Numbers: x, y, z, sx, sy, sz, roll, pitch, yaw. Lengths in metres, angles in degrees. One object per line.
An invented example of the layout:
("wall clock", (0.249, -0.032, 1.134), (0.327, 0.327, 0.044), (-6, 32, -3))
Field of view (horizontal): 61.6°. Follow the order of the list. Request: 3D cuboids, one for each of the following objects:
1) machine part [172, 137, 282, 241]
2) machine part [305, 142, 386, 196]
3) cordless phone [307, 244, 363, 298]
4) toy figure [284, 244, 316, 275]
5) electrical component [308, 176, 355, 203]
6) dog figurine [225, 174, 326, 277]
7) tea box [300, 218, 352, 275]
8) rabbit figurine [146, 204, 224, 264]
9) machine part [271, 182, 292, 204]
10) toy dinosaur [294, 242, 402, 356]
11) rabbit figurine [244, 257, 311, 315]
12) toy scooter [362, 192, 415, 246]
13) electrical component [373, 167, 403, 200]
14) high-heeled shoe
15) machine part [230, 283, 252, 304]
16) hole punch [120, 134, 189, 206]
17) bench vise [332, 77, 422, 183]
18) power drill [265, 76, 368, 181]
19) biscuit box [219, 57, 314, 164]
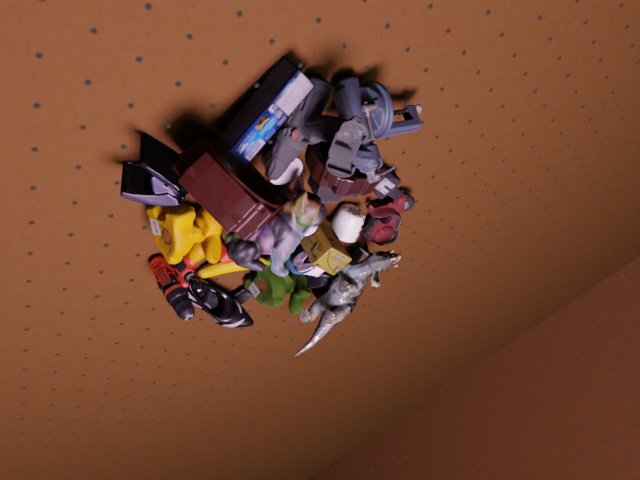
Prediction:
("machine part", (-0.173, -0.106, 1.043), (0.087, 0.201, 0.201), (-42, -175, 11))
("machine part", (0.053, -0.168, 1.168), (0.179, 0.179, 0.056), (-5, 142, -29))
("cordless phone", (0.053, 0.087, 1.592), (0.146, 0.089, 0.184), (9, 120, -39))
("toy figure", (-0.055, 0.047, 1.396), (0.089, 0.082, 0.180), (-1, -174, -1))
("electrical component", (0.039, -0.148, 1.281), (0.115, 0.058, 0.134), (-4, 139, -26))
("dog figurine", (-0.095, -0.040, 1.175), (0.191, 0.109, 0.219), (15, 121, -18))
("tea box", (-0.003, -0.004, 1.336), (0.068, 0.170, 0.098), (-43, 144, 14))
("rabbit figurine", (-0.265, -0.025, 1.171), (0.173, 0.122, 0.162), (-33, 115, -45))
("machine part", (-0.134, -0.050, 1.276), (0.079, 0.079, 0.243), (17, 126, -45))
("toy dinosaur", (0.067, 0.156, 1.520), (0.192, 0.131, 0.404), (3, 128, -51))
("rabbit figurine", (-0.092, 0.119, 1.481), (0.170, 0.159, 0.121), (-9, 134, -49))
("toy scooter", (0.168, -0.057, 1.466), (0.135, 0.075, 0.183), (-1, 135, -33))
("electrical component", (0.166, -0.146, 1.373), (0.075, 0.048, 0.119), (-43, 142, 23))
("high-heeled shoe", (-0.262, 0.162, 1.399), (0.248, 0.086, 0.145), (26, 157, -20))
("machine part", (-0.247, 0.170, 1.521), (0.139, 0.039, 0.084), (-30, 140, 7))
("hole punch", (-0.316, -0.120, 1.027), (0.092, 0.142, 0.115), (-42, 129, 18))
("bench vise", (0.128, -0.235, 1.116), (0.240, 0.223, 0.129), (-17, 169, -32))
("power drill", (-0.010, -0.190, 1.045), (0.086, 0.208, 0.232), (14, 106, -38))
("biscuit box", (-0.104, -0.244, 1.025), (0.202, 0.063, 0.059), (-47, 143, 8))
